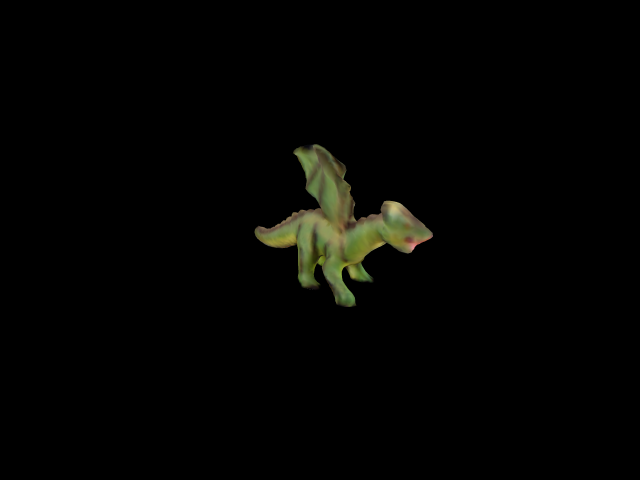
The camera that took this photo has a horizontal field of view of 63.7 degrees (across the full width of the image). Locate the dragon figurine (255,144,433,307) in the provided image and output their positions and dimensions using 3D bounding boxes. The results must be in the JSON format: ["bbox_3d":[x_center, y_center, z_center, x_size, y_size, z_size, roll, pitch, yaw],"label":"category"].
[{"bbox_3d":[0.003,-0.043,0.850,0.123,0.238,0.414,-22,33,-39],"label":"dragon figurine"}]
